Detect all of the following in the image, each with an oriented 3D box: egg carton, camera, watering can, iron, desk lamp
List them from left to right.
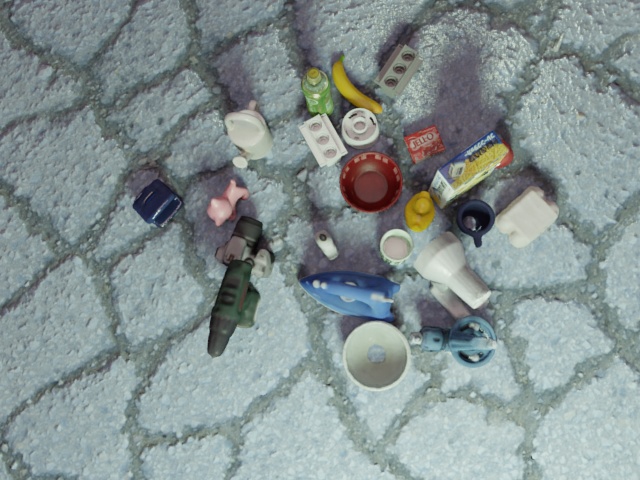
[{"bbox_3d":[-0.181,-0.270,1.445,0.101,0.194,0.173,-13,81,3],"label":"watering can"},{"bbox_3d":[-0.181,0.014,1.452,0.143,0.101,0.137,19,84,7],"label":"camera"},{"bbox_3d":[0.064,0.126,1.398,0.258,0.141,0.119,12,83,6],"label":"iron"},{"bbox_3d":[0.319,0.092,1.348,0.118,0.213,0.203,-41,81,-2],"label":"desk lamp"},{"bbox_3d":[0.515,-0.056,1.427,0.150,0.069,0.107,-43,81,-2],"label":"egg carton"}]

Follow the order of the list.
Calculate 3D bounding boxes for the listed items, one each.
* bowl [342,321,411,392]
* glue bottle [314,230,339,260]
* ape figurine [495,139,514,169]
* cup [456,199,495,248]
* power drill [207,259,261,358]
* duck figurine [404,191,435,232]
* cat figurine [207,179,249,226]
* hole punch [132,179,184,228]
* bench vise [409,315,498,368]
[{"bbox_3d":[0.138,0.283,1.404,0.167,0.075,0.167,-1,82,4],"label":"bowl"},{"bbox_3d":[0.013,0.005,1.402,0.037,0.173,0.078,-34,81,-1],"label":"glue bottle"},{"bbox_3d":[0.454,-0.220,1.443,0.076,0.092,0.078,23,84,7],"label":"ape figurine"},{"bbox_3d":[0.381,-0.035,1.421,0.091,0.095,0.118,-6,82,4],"label":"cup"},{"bbox_3d":[-0.205,0.165,1.378,0.075,0.208,0.230,11,83,6],"label":"power drill"},{"bbox_3d":[0.253,-0.075,1.440,0.077,0.086,0.105,15,83,6],"label":"duck figurine"},{"bbox_3d":[-0.243,-0.097,1.464,0.067,0.118,0.128,26,85,8],"label":"cat figurine"},{"bbox_3d":[-0.430,-0.097,1.491,0.101,0.091,0.109,40,87,9],"label":"hole punch"},{"bbox_3d":[0.320,0.245,1.323,0.207,0.220,0.121,-15,81,2],"label":"bench vise"}]
